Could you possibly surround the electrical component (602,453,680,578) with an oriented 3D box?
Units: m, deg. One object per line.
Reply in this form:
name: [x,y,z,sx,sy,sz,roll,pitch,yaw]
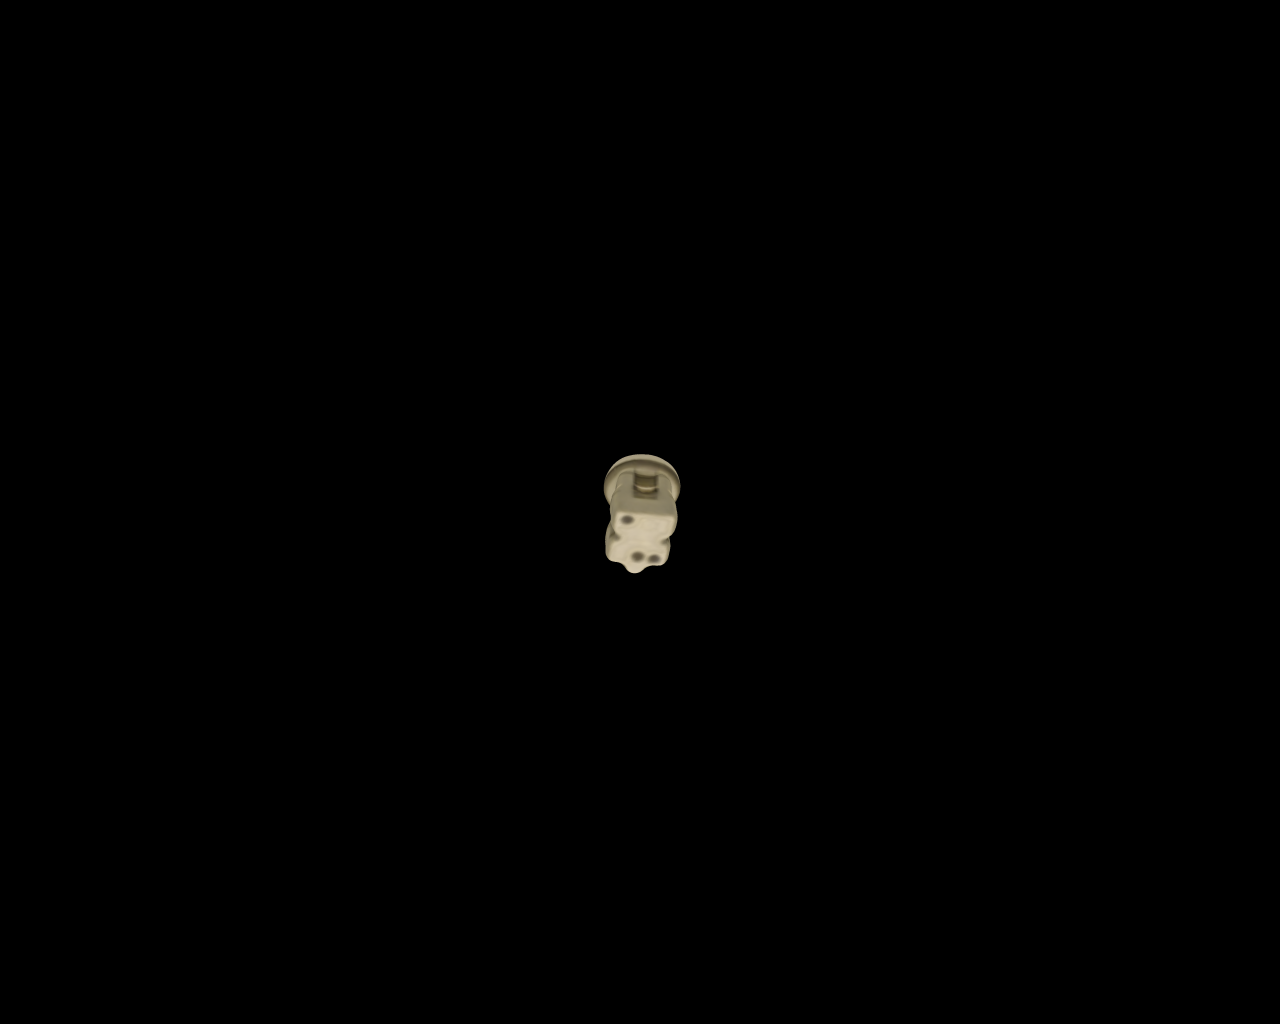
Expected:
electrical component: [0.001,-0.003,0.650,0.048,0.066,0.055,7,43,-7]
